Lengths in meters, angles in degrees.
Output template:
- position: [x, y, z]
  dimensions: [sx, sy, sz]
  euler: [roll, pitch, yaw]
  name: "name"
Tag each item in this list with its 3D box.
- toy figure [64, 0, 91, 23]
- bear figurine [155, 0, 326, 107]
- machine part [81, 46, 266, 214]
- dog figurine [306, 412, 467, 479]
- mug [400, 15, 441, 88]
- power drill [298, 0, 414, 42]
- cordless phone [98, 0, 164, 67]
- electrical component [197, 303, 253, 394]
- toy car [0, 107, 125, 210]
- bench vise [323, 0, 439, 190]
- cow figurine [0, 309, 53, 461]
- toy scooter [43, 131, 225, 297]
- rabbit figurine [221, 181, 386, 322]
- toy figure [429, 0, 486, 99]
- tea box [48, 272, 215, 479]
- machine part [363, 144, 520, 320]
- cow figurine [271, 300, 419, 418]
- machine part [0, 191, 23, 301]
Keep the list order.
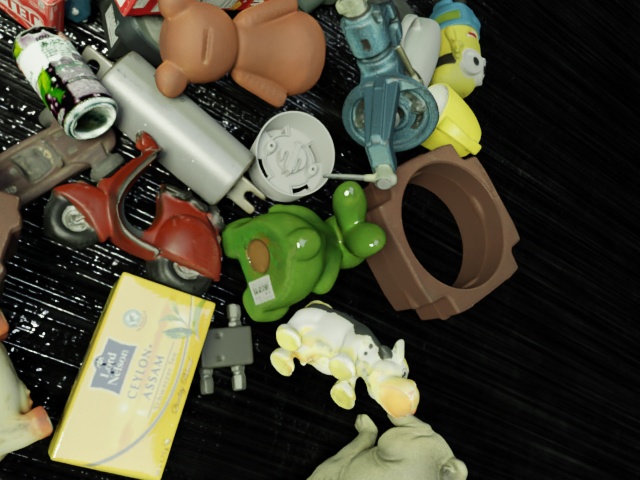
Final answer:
- position: [-0.298, -0.305, 0.577]
  dimensions: [0.058, 0.064, 0.154]
  euler: [-26, 84, -56]
  name: "toy figure"
- position: [-0.096, -0.210, 0.594]
  dimensions: [0.196, 0.132, 0.120]
  euler: [-8, 113, -31]
  name: "bear figurine"
- position: [-0.157, -0.119, 0.587]
  dimensions: [0.243, 0.079, 0.079]
  euler: [42, 61, -12]
  name: "machine part"
- position: [0.032, 0.260, 0.529]
  dimensions: [0.190, 0.172, 0.121]
  euler: [-21, 75, -38]
  name: "dog figurine"
- position: [0.129, -0.274, 0.769]
  dimensions: [0.107, 0.081, 0.109]
  euler: [-62, 149, -22]
  name: "mug"
- position: [0.020, -0.333, 0.745]
  dimensions: [0.232, 0.086, 0.207]
  euler: [42, 65, -16]
  name: "power drill"
- position: [-0.159, -0.275, 0.632]
  dimensions: [0.184, 0.089, 0.146]
  euler: [-8, 79, -35]
  name: "cordless phone"
- position: [-0.105, 0.116, 0.578]
  dimensions: [0.063, 0.021, 0.094]
  euler: [2, 75, -27]
  name: "electrical component"
- position: [-0.287, -0.062, 0.517]
  dimensions: [0.202, 0.053, 0.089]
  euler: [-43, 101, -32]
  name: "toy car"
- position: [0.076, -0.171, 0.644]
  dimensions: [0.129, 0.223, 0.241]
  euler: [-2, 53, 14]
  name: "bench vise"
- position: [-0.318, 0.103, 0.436]
  dimensions: [0.127, 0.085, 0.195]
  euler: [-26, 90, -38]
  name: "cow figurine"
- position: [-0.167, -0.029, 0.545]
  dimensions: [0.183, 0.075, 0.135]
  euler: [31, 69, -28]
  name: "toy scooter"
- position: [-0.001, -0.002, 0.610]
  dimensions: [0.170, 0.159, 0.121]
  euler: [-14, 72, -46]
  name: "rabbit figurine"
- position: [0.207, -0.300, 0.836]
  dimensions: [0.082, 0.089, 0.180]
  euler: [7, 64, -25]
  name: "toy figure"
- position: [-0.176, 0.128, 0.511]
  dimensions: [0.098, 0.068, 0.169]
  euler: [22, 67, -22]
  name: "tea box"
- position: [0.154, -0.010, 0.719]
  dimensions: [0.201, 0.087, 0.201]
  euler: [-29, 89, -32]
  name: "machine part"
- position: [0.038, 0.126, 0.588]
  dimensions: [0.168, 0.068, 0.098]
  euler: [23, 37, 21]
  name: "cow figurine"
- position: [-0.320, 0.000, 0.400]
  dimensions: [0.179, 0.056, 0.179]
  euler: [18, 50, -22]
  name: "machine part"
